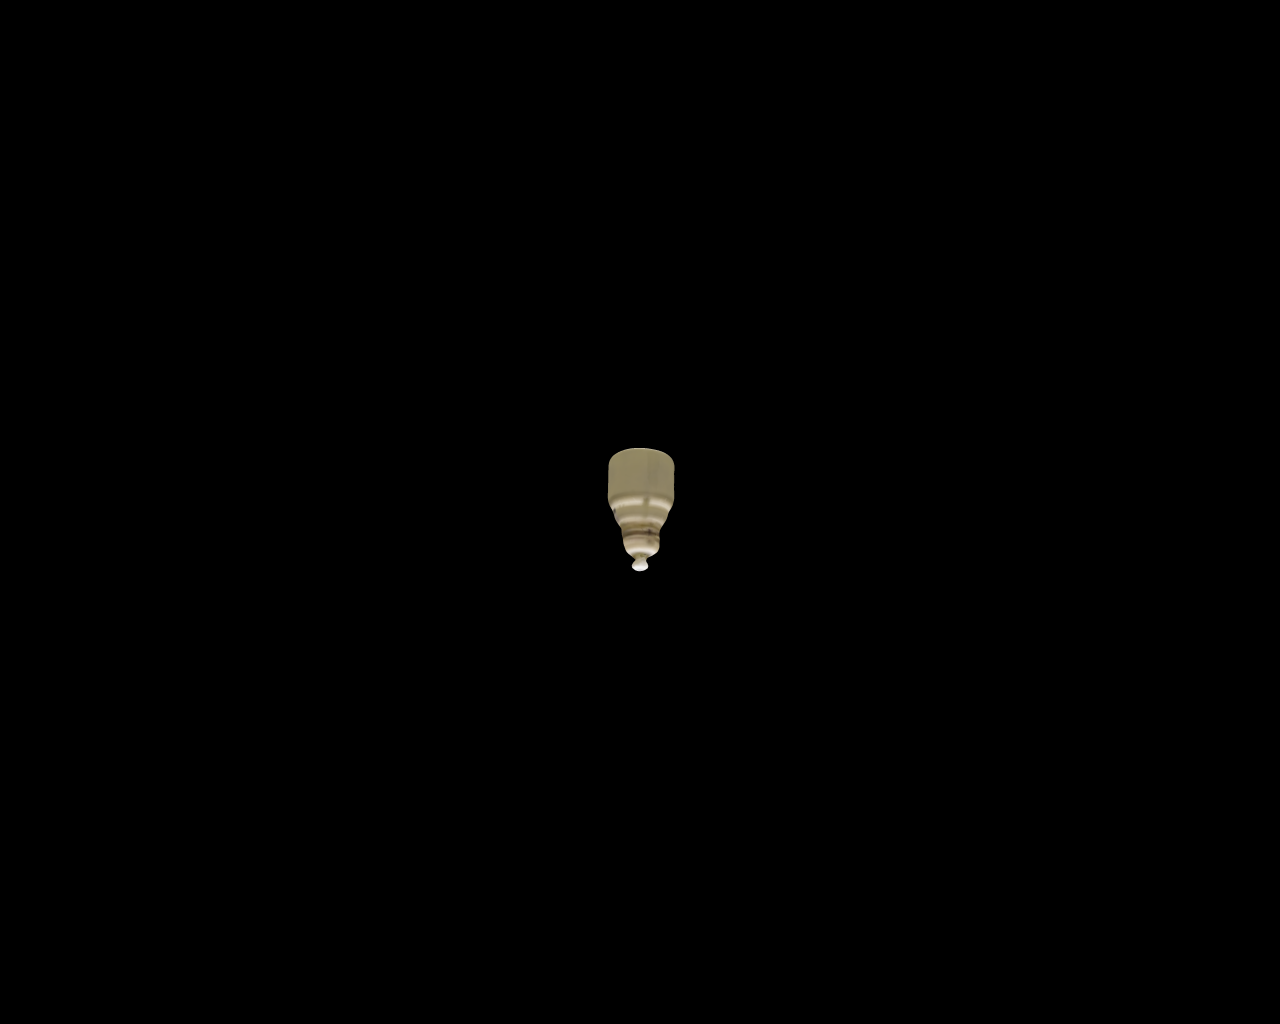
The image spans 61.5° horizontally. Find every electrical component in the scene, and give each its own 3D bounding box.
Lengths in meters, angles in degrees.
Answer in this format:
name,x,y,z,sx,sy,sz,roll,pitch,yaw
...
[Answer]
name,x,y,z,sx,sy,sz,roll,pitch,yaw
electrical component,0.001,-0.003,0.650,0.040,0.078,0.040,0,-17,0
